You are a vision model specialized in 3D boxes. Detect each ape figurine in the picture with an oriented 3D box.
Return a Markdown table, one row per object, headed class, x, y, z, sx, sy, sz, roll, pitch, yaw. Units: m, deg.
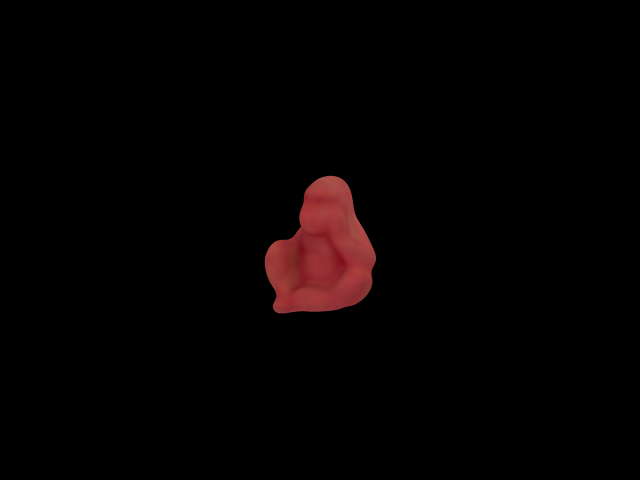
| class | x | y | z | sx | sy | sz | roll | pitch | yaw |
| --- | --- | --- | --- | --- | --- | --- | --- | --- | --- |
| ape figurine | 0.004 | 0.001 | 0.400 | 0.077 | 0.092 | 0.076 | 5 | 8 | 36 |
